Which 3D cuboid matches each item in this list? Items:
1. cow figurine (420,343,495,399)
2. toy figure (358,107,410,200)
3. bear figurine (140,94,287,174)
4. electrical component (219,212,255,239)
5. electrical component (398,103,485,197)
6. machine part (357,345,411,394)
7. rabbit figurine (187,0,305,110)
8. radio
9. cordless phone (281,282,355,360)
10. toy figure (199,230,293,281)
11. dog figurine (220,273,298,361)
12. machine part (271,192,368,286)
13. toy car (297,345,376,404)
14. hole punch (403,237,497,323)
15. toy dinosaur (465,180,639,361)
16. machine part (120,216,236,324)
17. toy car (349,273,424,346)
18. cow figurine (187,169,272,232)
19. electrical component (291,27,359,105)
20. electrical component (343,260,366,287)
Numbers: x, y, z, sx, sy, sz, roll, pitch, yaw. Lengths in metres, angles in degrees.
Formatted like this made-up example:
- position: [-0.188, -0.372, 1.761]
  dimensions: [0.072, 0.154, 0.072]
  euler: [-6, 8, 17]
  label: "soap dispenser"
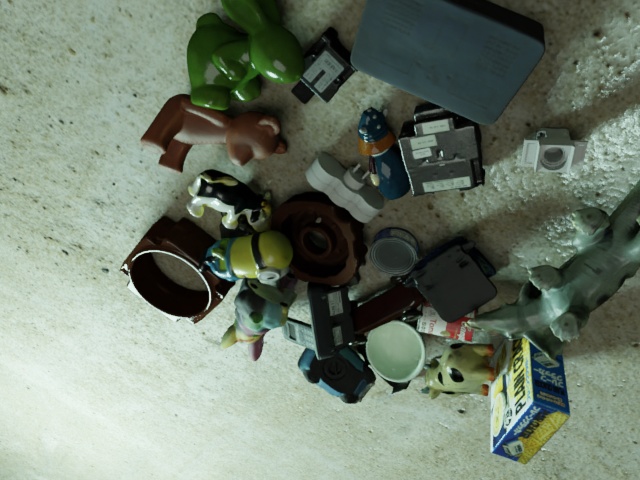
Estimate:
- position: [0.262, 0.259, 1.040]
  dimensions: [0.127, 0.085, 0.194]
  euler: [5, 150, 10]
  label: "cow figurine"
- position: [0.094, -0.134, 0.831]
  dimensions: [0.058, 0.064, 0.154]
  euler: [-3, 127, 37]
  label: "toy figure"
- position: [-0.161, -0.157, 0.862]
  dimensions: [0.196, 0.132, 0.120]
  euler: [21, 166, 7]
  label: "bear figurine"
- position: [-0.154, -0.007, 1.020]
  dimensions: [0.078, 0.045, 0.102]
  euler: [12, 129, 7]
  label: "electrical component"
- position: [0.182, -0.138, 0.803]
  dimensions: [0.115, 0.058, 0.134]
  euler: [-6, 124, 20]
  label: "electrical component"
- position: [0.143, 0.265, 1.135]
  dimensions: [0.084, 0.039, 0.138]
  euler: [-25, 113, 26]
  label: "machine part"
- position: [-0.092, -0.267, 0.760]
  dimensions: [0.170, 0.121, 0.159]
  euler: [7, 107, 31]
  label: "rabbit figurine"
- position: [0.162, -0.256, 0.712]
  dimensions: [0.230, 0.073, 0.131]
  euler: [24, 131, 2]
  label: "radio"
- position: [-0.025, 0.144, 1.051]
  dimensions: [0.184, 0.089, 0.146]
  euler: [2, 103, 54]
  label: "cordless phone"
- position: [-0.133, 0.028, 0.953]
  dimensions: [0.180, 0.082, 0.089]
  euler: [2, 117, 30]
  label: "toy figure"
- position: [-0.130, 0.160, 1.062]
  dimensions: [0.108, 0.192, 0.219]
  euler: [22, 114, -7]
  label: "dog figurine"
- position: [-0.002, -0.003, 0.951]
  dimensions: [0.180, 0.056, 0.179]
  euler: [13, 123, 20]
  label: "machine part"
- position: [0.036, 0.261, 1.125]
  dimensions: [0.161, 0.103, 0.109]
  euler: [36, 92, -5]
  label: "toy car"
- position: [0.231, 0.060, 0.921]
  dimensions: [0.142, 0.092, 0.115]
  euler: [-36, 94, 29]
  label: "hole punch"
- position: [0.411, 0.039, 0.810]
  dimensions: [0.405, 0.192, 0.131]
  euler: [-46, 67, 11]
  label: "toy dinosaur"
- position: [-0.287, 0.066, 1.094]
  dimensions: [0.201, 0.087, 0.201]
  euler: [40, 126, -13]
  label: "machine part"
- position: [0.113, 0.134, 1.015]
  dimensions: [0.053, 0.089, 0.202]
  euler: [7, 147, -45]
  label: "toy car"
- position: [-0.141, -0.069, 0.939]
  dimensions: [0.167, 0.068, 0.098]
  euler: [20, 142, -24]
  label: "cow figurine"
- position: [-0.002, -0.243, 0.790]
  dimensions: [0.074, 0.048, 0.119]
  euler: [44, 125, -16]
  label: "electrical component"
- position: [0.048, 0.062, 1.020]
  dimensions: [0.094, 0.021, 0.063]
  euler: [-13, 121, 26]
  label: "electrical component"
